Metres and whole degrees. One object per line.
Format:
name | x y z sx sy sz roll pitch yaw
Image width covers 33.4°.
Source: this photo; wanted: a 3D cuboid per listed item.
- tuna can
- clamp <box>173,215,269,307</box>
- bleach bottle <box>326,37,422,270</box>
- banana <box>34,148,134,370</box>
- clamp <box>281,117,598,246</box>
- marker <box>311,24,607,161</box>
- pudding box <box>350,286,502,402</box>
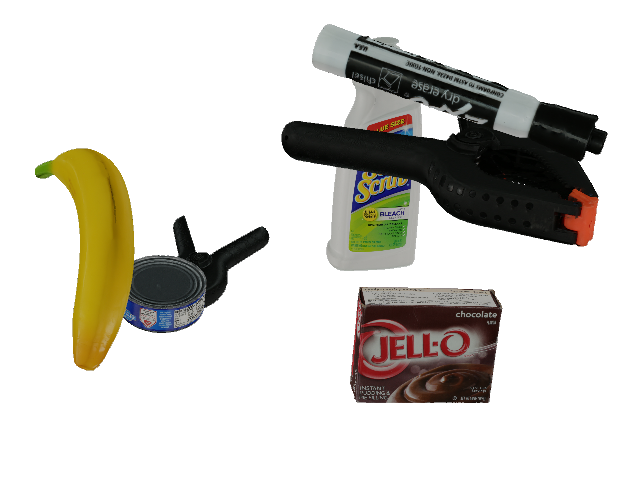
tuna can | -0.155 0.052 1.041 0.086 0.034 0.086 5 33 -4
clamp | -0.129 0.030 1.240 0.120 0.039 0.171 -2 40 12
bleach bottle | 0.058 -0.093 1.155 0.102 0.251 0.068 -3 25 -7
banana | -0.157 -0.003 0.738 0.037 0.198 0.070 19 -55 -37
clamp | 0.084 -0.050 0.674 0.164 0.036 0.210 -17 34 -23
marker | 0.055 -0.059 0.426 0.121 0.020 0.020 21 5 13
pudding box | 0.084 0.084 0.857 0.113 0.090 0.039 0 27 -6
